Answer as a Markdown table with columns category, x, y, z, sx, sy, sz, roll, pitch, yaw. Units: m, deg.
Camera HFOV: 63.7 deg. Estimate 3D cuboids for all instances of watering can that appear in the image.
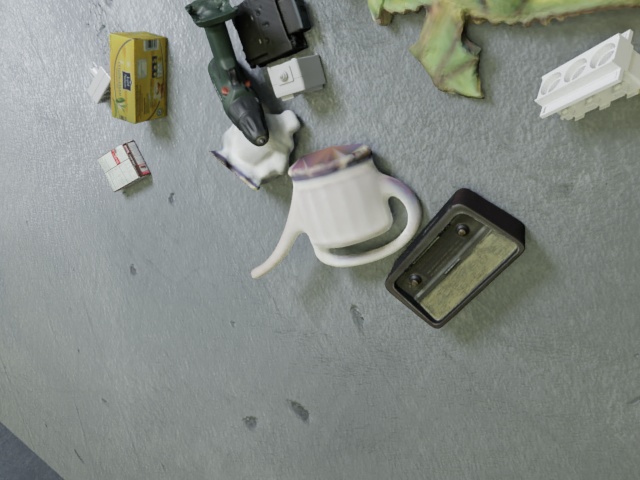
| category | x | y | z | sx | sy | sz | roll | pitch | yaw |
| --- | --- | --- | --- | --- | --- | --- | --- | --- | --- |
| watering can | 0.003 | -0.047 | 0.931 | 0.346 | 0.105 | 0.222 | -14 | 105 | 15 |

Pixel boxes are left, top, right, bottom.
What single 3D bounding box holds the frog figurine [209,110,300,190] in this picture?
| category | x | y | z | sx | sy | sz | roll | pitch | yaw |
| --- | --- | --- | --- | --- | --- | --- | --- | --- | --- |
| frog figurine | -0.109 | -0.184 | 0.979 | 0.139 | 0.121 | 0.159 | 41 | 89 | 18 |

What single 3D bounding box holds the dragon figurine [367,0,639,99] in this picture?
| category | x | y | z | sx | sy | sz | roll | pitch | yaw |
| --- | --- | --- | --- | --- | --- | --- | --- | --- | --- |
| dragon figurine | 0.237 | -0.312 | 0.728 | 0.413 | 0.124 | 0.237 | 33 | 141 | 17 |
